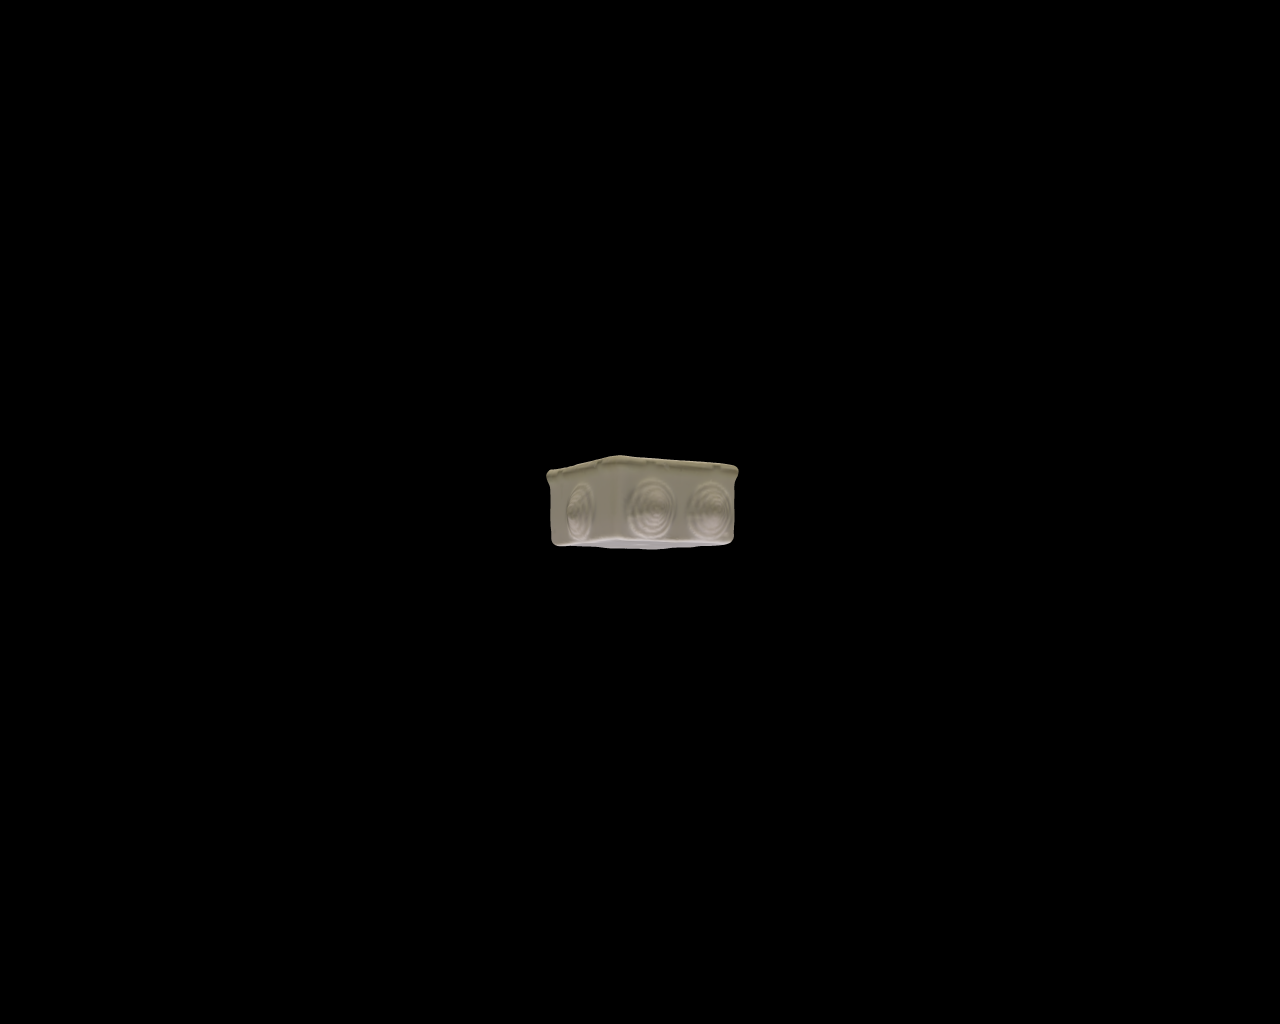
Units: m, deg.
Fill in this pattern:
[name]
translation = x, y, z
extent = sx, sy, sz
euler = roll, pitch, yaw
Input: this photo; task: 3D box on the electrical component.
[electrical component]
translation = 0.001, -0.003, 0.650
extent = 0.100, 0.048, 0.099
euler = 3, -6, -33
